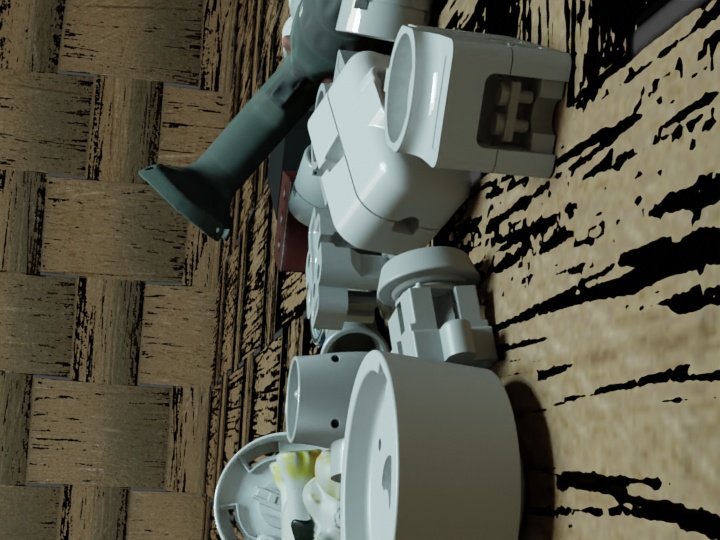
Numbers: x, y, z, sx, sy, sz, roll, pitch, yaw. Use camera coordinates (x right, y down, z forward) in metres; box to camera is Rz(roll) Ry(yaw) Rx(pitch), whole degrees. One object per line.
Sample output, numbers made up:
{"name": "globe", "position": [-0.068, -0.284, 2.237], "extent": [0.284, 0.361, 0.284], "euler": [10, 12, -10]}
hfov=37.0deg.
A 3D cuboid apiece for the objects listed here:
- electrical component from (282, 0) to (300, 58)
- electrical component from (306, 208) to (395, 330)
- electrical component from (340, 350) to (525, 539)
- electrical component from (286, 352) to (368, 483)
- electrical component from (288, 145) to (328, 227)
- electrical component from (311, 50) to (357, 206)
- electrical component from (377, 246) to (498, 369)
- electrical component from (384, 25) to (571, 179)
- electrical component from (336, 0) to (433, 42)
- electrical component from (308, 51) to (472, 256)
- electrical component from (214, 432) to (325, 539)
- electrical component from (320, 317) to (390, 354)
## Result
{"name": "electrical component", "position": [-0.035, -0.228, 0.937], "extent": [0.073, 0.052, 0.138], "euler": [-99, 17, -51]}
{"name": "electrical component", "position": [0.000, 0.000, 0.644], "extent": [0.058, 0.057, 0.078], "euler": [107, 163, -50]}
{"name": "electrical component", "position": [0.031, 0.088, 0.432], "extent": [0.108, 0.060, 0.108], "euler": [-176, 90, -79]}
{"name": "electrical component", "position": [0.004, 0.084, 0.537], "extent": [0.043, 0.077, 0.079], "euler": [119, 153, -65]}
{"name": "electrical component", "position": [-0.022, -0.063, 0.796], "extent": [0.055, 0.055, 0.047], "euler": [-98, 20, -50]}
{"name": "electrical component", "position": [0.001, -0.088, 0.679], "extent": [0.050, 0.056, 0.089], "euler": [-104, 22, -60]}
{"name": "electrical component", "position": [0.034, 0.023, 0.490], "extent": [0.066, 0.048, 0.055], "euler": [116, 149, -63]}
{"name": "electrical component", "position": [0.043, -0.073, 0.449], "extent": [0.089, 0.056, 0.050], "euler": [-119, 35, -71]}
{"name": "electrical component", "position": [0.017, -0.160, 0.634], "extent": [0.055, 0.055, 0.047], "euler": [-127, 46, -74]}
{"name": "electrical component", "position": [0.016, -0.062, 0.545], "extent": [0.059, 0.054, 0.095], "euler": [-51, 41, 38]}
{"name": "electrical component", "position": [-0.053, 0.166, 0.759], "extent": [0.064, 0.099, 0.099], "euler": [109, 163, -73]}
{"name": "electrical component", "position": [-0.005, 0.044, 0.699], "extent": [0.065, 0.044, 0.044], "euler": [-101, 18, -69]}
